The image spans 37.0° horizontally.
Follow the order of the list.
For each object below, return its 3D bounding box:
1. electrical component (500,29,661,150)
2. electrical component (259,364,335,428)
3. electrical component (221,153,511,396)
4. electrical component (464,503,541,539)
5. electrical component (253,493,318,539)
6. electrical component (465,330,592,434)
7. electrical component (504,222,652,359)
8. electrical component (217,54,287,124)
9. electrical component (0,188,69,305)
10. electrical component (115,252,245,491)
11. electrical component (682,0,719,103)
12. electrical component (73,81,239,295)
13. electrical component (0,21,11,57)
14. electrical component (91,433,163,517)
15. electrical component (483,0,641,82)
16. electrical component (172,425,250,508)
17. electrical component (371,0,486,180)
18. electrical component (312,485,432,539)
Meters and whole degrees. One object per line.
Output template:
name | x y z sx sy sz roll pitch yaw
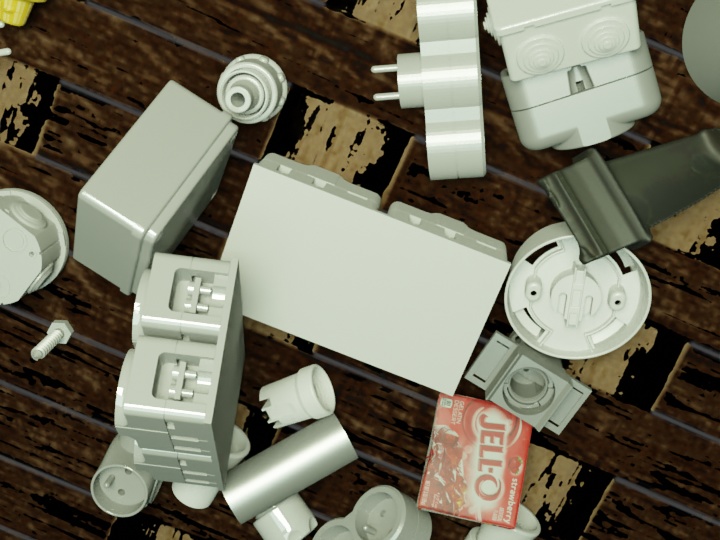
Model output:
electrical component | 0.148 -0.118 0.719 0.095 0.053 0.059 -17 105 11
electrical component | -0.048 0.097 0.816 0.046 0.040 0.040 -21 104 18
electrical component | 0.000 0.000 0.768 0.186 0.060 0.105 21 108 -1
electrical component | 0.107 0.209 0.831 0.045 0.045 0.055 28 109 -3
electrical component | -0.066 0.187 0.844 0.043 0.043 0.062 -39 82 16
electrical component | 0.121 0.077 0.778 0.081 0.063 0.042 32 107 -5
electrical component | 0.151 0.014 0.754 0.099 0.064 0.099 2 108 5
electrical component | -0.077 -0.121 0.737 0.048 0.062 0.048 2 108 6
electrical component | -0.262 -0.017 0.796 0.080 0.051 0.080 2 107 6
electrical component | -0.117 0.074 0.723 0.060 0.186 0.105 7 66 -2
electrical component | 0.270 -0.153 0.702 0.099 0.064 0.099 -1 101 -6
electrical component | -0.139 -0.052 0.721 0.056 0.108 0.108 33 153 -2
electrical component | -0.281 -0.157 0.753 0.074 0.052 0.138 -7 106 8
electrical component | -0.167 0.135 0.820 0.044 0.077 0.079 21 108 -1
electrical component | 0.126 -0.172 0.683 0.100 0.099 0.048 -13 139 10
electrical component | -0.119 0.153 0.840 0.044 0.044 0.065 30 113 -4
electrical component | 0.045 -0.129 0.727 0.074 0.052 0.138 -3 107 7
electrical component | 0.001 0.231 0.846 0.138 0.052 0.074 -40 133 12
